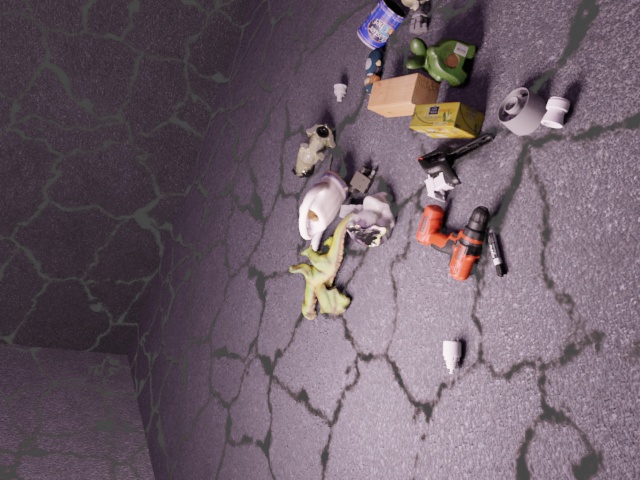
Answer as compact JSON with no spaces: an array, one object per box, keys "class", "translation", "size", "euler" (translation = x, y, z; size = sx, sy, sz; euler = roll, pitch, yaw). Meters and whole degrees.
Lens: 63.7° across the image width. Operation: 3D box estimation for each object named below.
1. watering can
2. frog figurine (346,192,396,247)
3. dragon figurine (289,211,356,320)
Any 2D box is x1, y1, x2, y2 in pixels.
[{"class":"watering can","translation":[0.005,-0.085,1.696],"size":[0.104,0.228,0.340],"euler":[27,-25,19]},{"class":"frog figurine","translation":[0.153,-0.063,1.514],"size":[0.136,0.120,0.163],"euler":[-11,38,29]},{"class":"dragon figurine","translation":[0.036,0.117,1.634],"size":[0.122,0.247,0.402],"euler":[-5,-32,-41]}]
